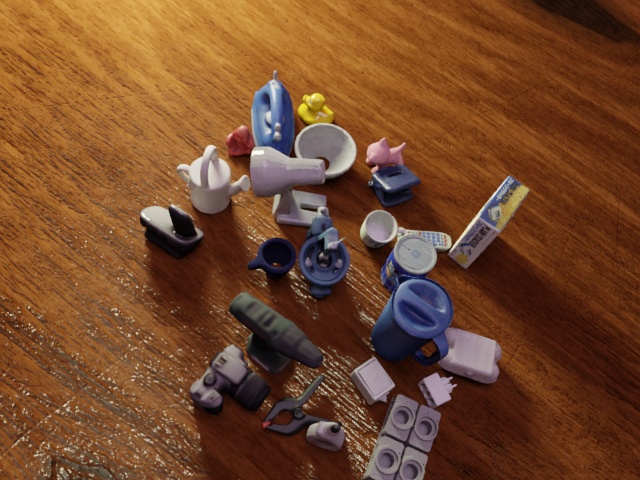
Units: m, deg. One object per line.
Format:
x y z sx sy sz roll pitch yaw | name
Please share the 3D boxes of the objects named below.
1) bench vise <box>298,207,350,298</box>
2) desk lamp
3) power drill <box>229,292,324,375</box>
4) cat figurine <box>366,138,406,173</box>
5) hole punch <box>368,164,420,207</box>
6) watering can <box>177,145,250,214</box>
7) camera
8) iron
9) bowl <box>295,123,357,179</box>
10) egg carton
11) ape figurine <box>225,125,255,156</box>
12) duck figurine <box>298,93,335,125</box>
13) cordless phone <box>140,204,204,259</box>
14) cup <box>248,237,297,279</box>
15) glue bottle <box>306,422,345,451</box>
0.001 0.007 1.334 0.122 0.219 0.207 -13 67 -16 | bench vise
-0.072 -0.133 1.395 0.203 0.213 0.118 7 62 -6 | desk lamp
-0.096 0.214 1.219 0.229 0.208 0.076 38 64 10 | power drill
0.175 -0.232 1.543 0.128 0.117 0.067 -16 67 -17 | cat figurine
0.196 -0.156 1.523 0.109 0.091 0.101 -19 68 -18 | hole punch
-0.257 -0.153 1.383 0.173 0.194 0.101 -3 64 -11 | watering can
-0.183 0.311 1.215 0.136 0.101 0.143 35 63 8 | camera
-0.117 -0.314 1.519 0.119 0.141 0.258 -1 64 -10 | iron
0.011 -0.226 1.535 0.167 0.074 0.167 4 63 -8 | bowl
0.351 0.273 1.347 0.150 0.069 0.107 18 62 -1 | egg carton
-0.206 -0.267 1.507 0.077 0.092 0.076 30 62 6 | ape figurine
-0.006 -0.369 1.598 0.104 0.086 0.077 23 62 2 | duck figurine
-0.346 -0.050 1.321 0.147 0.185 0.094 29 62 5 | cordless phone
-0.117 0.058 1.358 0.118 0.095 0.091 -21 69 -19 | cup
0.019 0.395 1.168 0.078 0.173 0.037 18 62 -1 | glue bottle
